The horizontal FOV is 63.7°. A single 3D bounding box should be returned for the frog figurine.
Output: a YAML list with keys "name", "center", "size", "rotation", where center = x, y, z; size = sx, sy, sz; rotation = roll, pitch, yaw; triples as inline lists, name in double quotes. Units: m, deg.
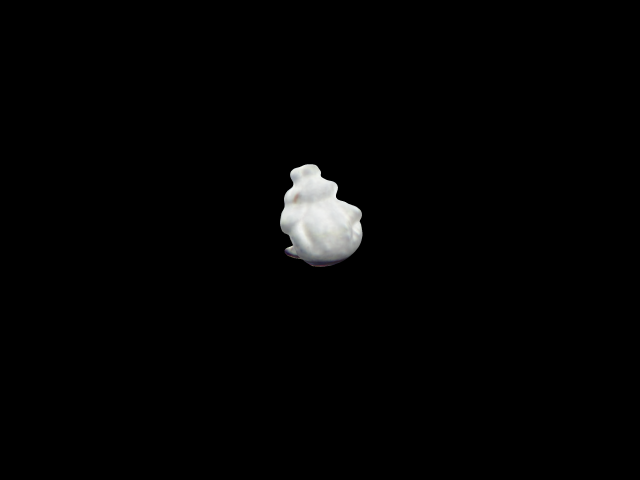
- name: "frog figurine"
  center: [0.003, -0.043, 0.850]
  size: [0.137, 0.157, 0.125]
  rotation: [-1, 21, -3]
